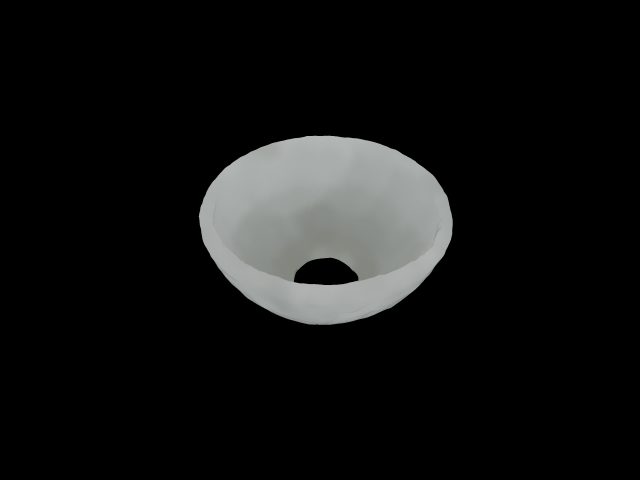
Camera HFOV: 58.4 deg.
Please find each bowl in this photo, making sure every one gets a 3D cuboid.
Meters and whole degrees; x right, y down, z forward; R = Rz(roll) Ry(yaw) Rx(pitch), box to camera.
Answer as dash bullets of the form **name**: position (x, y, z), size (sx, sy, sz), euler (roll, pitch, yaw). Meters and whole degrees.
- **bowl**: position (0.004, 0.001, 0.400), size (0.167, 0.075, 0.167), euler (0, 43, 0)
